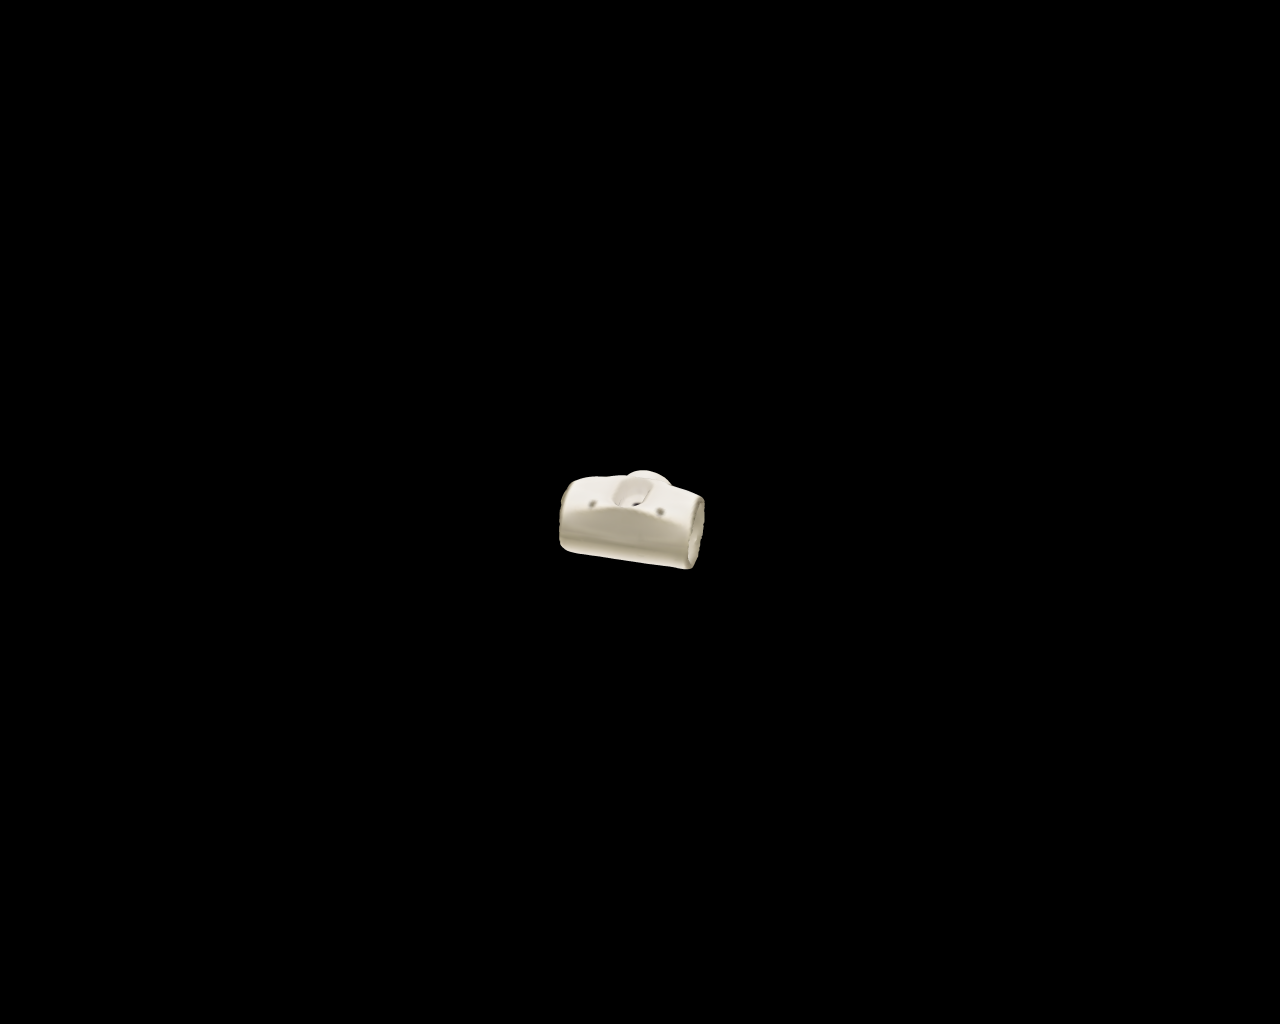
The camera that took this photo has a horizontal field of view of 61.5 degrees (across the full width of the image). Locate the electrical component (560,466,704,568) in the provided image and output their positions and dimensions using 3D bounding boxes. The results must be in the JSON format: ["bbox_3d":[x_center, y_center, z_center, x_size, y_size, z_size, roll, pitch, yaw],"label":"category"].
[{"bbox_3d":[0.001,-0.003,0.650,0.077,0.043,0.079,8,32,14],"label":"electrical component"}]
